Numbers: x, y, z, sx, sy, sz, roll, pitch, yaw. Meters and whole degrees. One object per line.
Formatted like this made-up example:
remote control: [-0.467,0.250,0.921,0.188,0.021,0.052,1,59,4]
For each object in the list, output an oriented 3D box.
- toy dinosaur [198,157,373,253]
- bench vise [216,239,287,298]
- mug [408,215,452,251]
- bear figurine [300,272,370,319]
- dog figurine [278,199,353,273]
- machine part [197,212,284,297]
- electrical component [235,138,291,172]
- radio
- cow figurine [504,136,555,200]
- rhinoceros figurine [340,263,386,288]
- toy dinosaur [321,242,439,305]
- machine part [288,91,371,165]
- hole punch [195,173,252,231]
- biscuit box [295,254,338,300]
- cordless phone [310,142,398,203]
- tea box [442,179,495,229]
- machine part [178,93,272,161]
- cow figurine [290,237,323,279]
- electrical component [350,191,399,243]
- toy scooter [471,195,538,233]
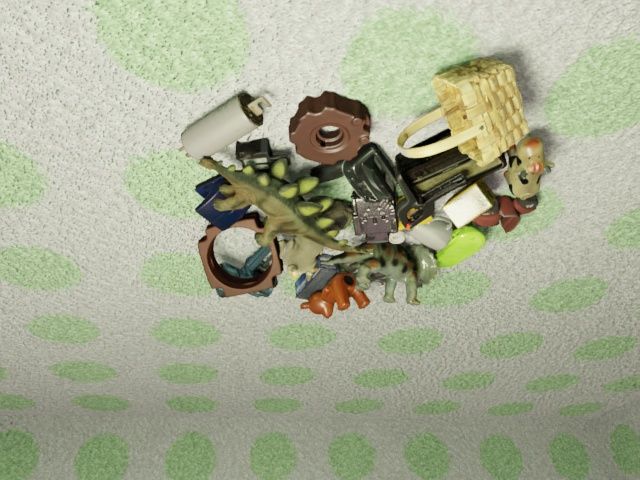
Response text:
toy dinosaur: [-0.076,-0.067,1.245,0.198,0.105,0.471,-30,132,34]
bench vise: [-0.192,0.074,1.551,0.223,0.129,0.240,34,112,-29]
mug: [0.299,-0.029,1.455,0.107,0.081,0.109,19,147,-16]
bear figurine: [0.037,0.187,1.617,0.120,0.132,0.196,4,140,-41]
dog figurine: [-0.005,-0.007,1.380,0.121,0.172,0.190,32,134,-25]
machine part: [-0.207,0.037,1.424,0.201,0.087,0.201,-13,104,5]
electrical component: [-0.127,-0.189,1.212,0.119,0.048,0.074,-8,147,7]
radio: [0.293,-0.180,1.232,0.230,0.073,0.131,-25,141,29]
cow figurine: [0.471,-0.163,1.225,0.086,0.127,0.194,-12,148,8]
rhinoceros figurine: [0.150,0.092,1.632,0.190,0.073,0.112,22,138,-31]
toy dinosaur: [0.188,0.063,1.509,0.404,0.192,0.131,30,154,-33]
machine part: [0.020,-0.233,1.150,0.179,0.056,0.179,-1,147,0]
hole punch: [-0.236,-0.094,1.316,0.116,0.092,0.142,-24,137,23]
biscuit box: [-0.015,0.117,1.670,0.063,0.059,0.202,11,144,-22]
cordless phone: [0.078,-0.142,1.275,0.184,0.089,0.146,-12,138,32]
tea box: [0.357,-0.091,1.279,0.098,0.068,0.169,-38,177,21]
machine part: [-0.204,-0.233,1.116,0.243,0.079,0.079,-23,141,29]
cow figurine: [-0.043,0.054,1.572,0.098,0.068,0.167,-4,148,-8]
electrical component: [0.141,-0.059,1.355,0.115,0.058,0.134,-5,111,15]
toy scooter: [0.474,-0.065,1.421,0.184,0.075,0.135,-6,147,-4]
